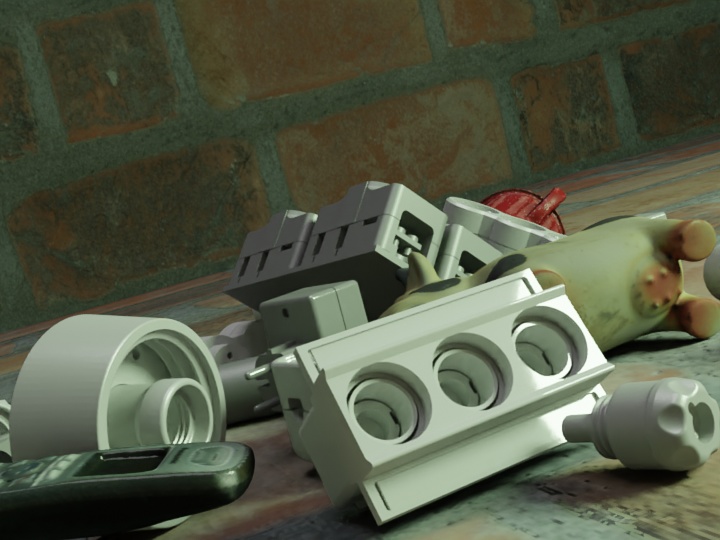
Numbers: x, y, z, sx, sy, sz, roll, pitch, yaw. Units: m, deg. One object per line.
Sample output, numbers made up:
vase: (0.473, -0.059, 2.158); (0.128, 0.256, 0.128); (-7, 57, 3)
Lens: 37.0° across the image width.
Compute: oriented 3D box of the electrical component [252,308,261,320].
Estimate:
electrical component: (-0.052, 0.026, 0.948); (0.064, 0.099, 0.099); (-20, 3, 21)

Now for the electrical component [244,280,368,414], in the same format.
electrical component: (-0.032, 0.056, 0.594); (0.076, 0.083, 0.047); (-19, 7, -43)

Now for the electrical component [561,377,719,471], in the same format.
electrical component: (0.106, 0.061, 0.419); (0.035, 0.035, 0.061); (-19, 5, -43)

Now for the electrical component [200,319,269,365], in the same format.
electrical component: (-0.103, 0.074, 0.794); (0.138, 0.052, 0.074); (-18, 6, -40)

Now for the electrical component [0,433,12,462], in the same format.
electrical component: (-0.229, 0.128, 0.618); (0.064, 0.042, 0.081); (-15, 4, 14)

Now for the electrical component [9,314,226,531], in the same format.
electrical component: (-0.107, 0.073, 0.517); (0.060, 0.108, 0.108); (-5, 9, 27)

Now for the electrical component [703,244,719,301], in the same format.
electrical component: (0.240, 0.003, 0.648); (0.040, 0.040, 0.078); (-15, 5, -9)

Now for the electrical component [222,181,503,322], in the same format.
electrical component: (0.000, 0.000, 0.776); (0.105, 0.060, 0.186); (32, -27, -30)

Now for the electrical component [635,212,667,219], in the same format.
electrical component: (0.213, -0.016, 0.903); (0.066, 0.047, 0.077); (-16, 5, -19)

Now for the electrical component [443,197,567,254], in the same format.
electrical component: (0.122, -0.003, 0.878); (0.138, 0.073, 0.052); (23, 13, 28)

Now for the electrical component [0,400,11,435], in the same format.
electrical component: (-0.264, 0.118, 0.744); (0.078, 0.058, 0.057); (-18, 3, -37)

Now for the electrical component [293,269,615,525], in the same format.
electrical component: (0.039, 0.056, 0.465); (0.121, 0.078, 0.063); (-17, -24, -26)

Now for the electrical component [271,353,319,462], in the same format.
electrical component: (0.009, 0.062, 0.549); (0.095, 0.059, 0.054); (-18, 6, -32)
